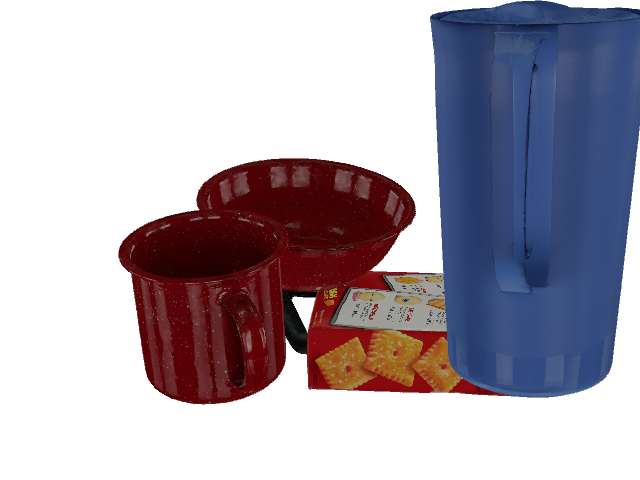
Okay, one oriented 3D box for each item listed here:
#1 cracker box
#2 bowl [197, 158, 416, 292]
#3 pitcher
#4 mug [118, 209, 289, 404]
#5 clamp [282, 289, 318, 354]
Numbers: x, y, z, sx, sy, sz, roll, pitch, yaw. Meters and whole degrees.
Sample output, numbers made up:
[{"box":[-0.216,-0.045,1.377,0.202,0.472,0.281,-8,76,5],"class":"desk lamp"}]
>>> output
[{"box":[0.099,0.088,1.035,0.214,0.072,0.164,2,17,4],"class":"cracker box"},{"box":[-0.011,-0.007,0.795,0.162,0.055,0.162,2,26,-1],"class":"bowl"},{"box":[0.133,-0.026,0.672,0.149,0.243,0.145,-9,18,-26],"class":"pitcher"},{"box":[-0.056,0.042,0.588,0.093,0.081,0.117,-15,28,-24],"class":"mug"},{"box":[-0.048,0.058,1.188,0.210,0.036,0.164,17,30,25],"class":"clamp"}]
